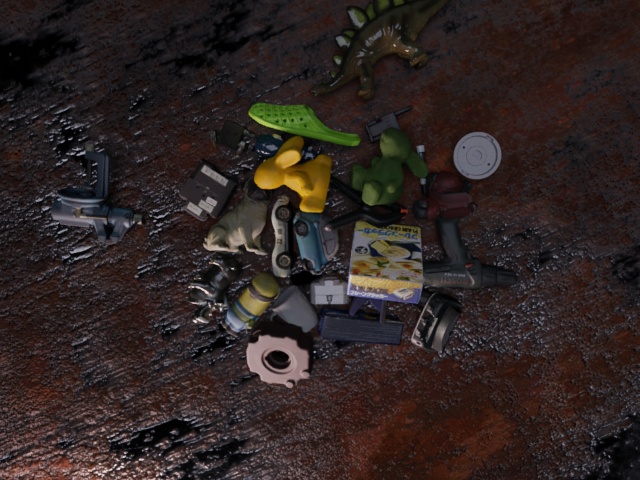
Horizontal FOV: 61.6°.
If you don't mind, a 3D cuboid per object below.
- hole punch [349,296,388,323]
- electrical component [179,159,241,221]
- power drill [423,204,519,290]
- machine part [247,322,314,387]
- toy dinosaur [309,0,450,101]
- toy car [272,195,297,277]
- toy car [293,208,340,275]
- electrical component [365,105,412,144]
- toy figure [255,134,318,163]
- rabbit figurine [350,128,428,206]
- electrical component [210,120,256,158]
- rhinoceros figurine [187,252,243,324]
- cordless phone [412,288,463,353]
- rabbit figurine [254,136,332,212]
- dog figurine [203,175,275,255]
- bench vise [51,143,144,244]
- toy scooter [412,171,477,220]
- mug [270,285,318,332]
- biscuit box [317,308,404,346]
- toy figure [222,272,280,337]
[{"bbox_3d":[0.124,0.124,1.289,0.092,0.142,0.115,11,109,7],"label":"hole punch"},{"bbox_3d":[-0.278,-0.117,1.328,0.115,0.058,0.134,35,98,2],"label":"electrical component"},{"bbox_3d":[0.350,0.019,1.287,0.232,0.086,0.207,-7,103,8],"label":"power drill"},{"bbox_3d":[-0.098,0.283,1.328,0.179,0.056,0.179,5,120,9],"label":"machine part"},{"bbox_3d":[0.168,-0.477,1.231,0.471,0.105,0.198,-32,89,3],"label":"toy dinosaur"},{"bbox_3d":[-0.089,-0.009,1.315,0.056,0.073,0.201,0,97,9],"label":"toy car"},{"bbox_3d":[-0.003,-0.004,1.291,0.103,0.109,0.161,-13,96,8],"label":"toy car"},{"bbox_3d":[0.166,-0.272,1.268,0.119,0.075,0.047,-21,94,4],"label":"electrical component"},{"bbox_3d":[-0.079,-0.218,1.300,0.154,0.064,0.058,12,60,-2],"label":"toy figure"},{"bbox_3d":[0.170,-0.170,1.237,0.159,0.121,0.170,5,122,-21],"label":"rabbit figurine"},{"bbox_3d":[-0.217,-0.249,1.314,0.102,0.045,0.078,28,99,1],"label":"electrical component"},{"bbox_3d":[-0.269,0.122,1.351,0.112,0.073,0.190,33,96,-10],"label":"rhinoceros figurine"},{"bbox_3d":[0.242,0.183,1.318,0.184,0.088,0.146,24,99,13],"label":"cordless phone"},{"bbox_3d":[-0.064,-0.150,1.241,0.173,0.122,0.162,8,126,-3],"label":"rabbit figurine"},{"bbox_3d":[-0.201,-0.064,1.318,0.172,0.121,0.190,2,82,1],"label":"dog figurine"},{"bbox_3d":[-0.543,-0.114,1.319,0.224,0.129,0.240,9,104,5],"label":"bench vise"},{"bbox_3d":[0.297,-0.098,1.219,0.135,0.184,0.075,4,125,28],"label":"toy scooter"},{"bbox_3d":[-0.063,0.185,1.333,0.109,0.081,0.107,-45,101,3],"label":"mug"},{"bbox_3d":[0.097,0.211,1.314,0.203,0.059,0.062,7,98,-8],"label":"biscuit box"},{"bbox_3d":[-0.170,0.161,1.333,0.082,0.089,0.180,42,95,-6],"label":"toy figure"}]
